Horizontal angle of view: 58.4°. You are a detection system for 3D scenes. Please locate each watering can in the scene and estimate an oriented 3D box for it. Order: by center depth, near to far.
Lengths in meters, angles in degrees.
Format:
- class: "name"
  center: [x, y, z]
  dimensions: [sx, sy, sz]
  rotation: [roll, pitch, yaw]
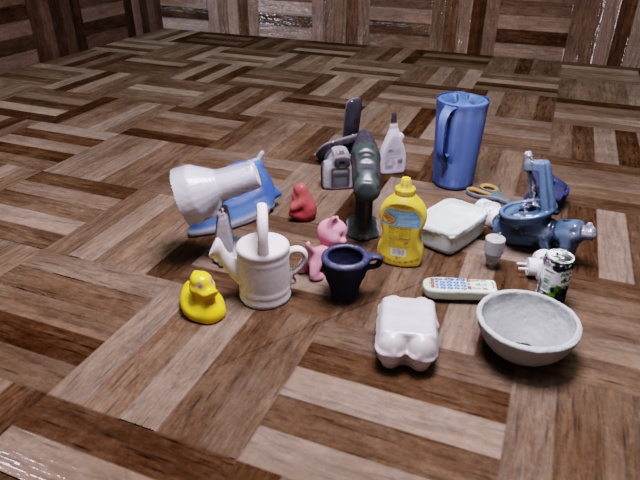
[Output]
- class: "watering can"
  center: [-0.113, 0.025, 1.060]
  dimensions: [0.173, 0.194, 0.100]
  rotation: [-14, 33, -23]

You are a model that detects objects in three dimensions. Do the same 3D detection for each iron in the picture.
- class: "iron"
  center: [-0.212, -0.114, 1.351]
  dimensions: [0.118, 0.141, 0.259]
  rotation: [23, 37, 34]

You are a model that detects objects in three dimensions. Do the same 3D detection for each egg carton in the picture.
- class: "egg carton"
  center: [0.147, 0.154, 0.965]
  dimensions: [0.107, 0.069, 0.150]
  rotation: [3, 30, 6]

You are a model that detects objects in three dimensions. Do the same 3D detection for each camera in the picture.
- class: "camera"
  center: [0.067, -0.211, 1.560]
  dimensions: [0.143, 0.101, 0.136]
  rotation: [-4, 30, -7]

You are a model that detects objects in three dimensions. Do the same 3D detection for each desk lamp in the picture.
- class: "desk lamp"
  center: [-0.196, -0.060, 1.187]
  dimensions: [0.203, 0.214, 0.117]
  rotation: [-4, 30, -6]

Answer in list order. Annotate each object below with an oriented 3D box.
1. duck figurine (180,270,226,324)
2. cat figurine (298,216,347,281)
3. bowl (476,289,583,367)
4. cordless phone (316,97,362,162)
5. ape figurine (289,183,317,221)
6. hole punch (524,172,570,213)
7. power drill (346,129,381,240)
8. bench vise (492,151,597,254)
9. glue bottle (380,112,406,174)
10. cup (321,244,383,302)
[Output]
- class: "duck figurine"
  center: [-0.218, 0.094, 1.048]
  dimensions: [0.078, 0.086, 0.104]
  rotation: [-25, 38, -36]
- class: "cat figurine"
  center: [0.011, 0.004, 1.173]
  dimensions: [0.067, 0.118, 0.128]
  rotation: [23, 37, 34]
- class: "bowl"
  center: [0.341, 0.158, 0.955]
  dimensions: [0.167, 0.075, 0.167]
  rotation: [0, 30, 0]
- class: "cordless phone"
  center: [0.063, -0.316, 1.657]
  dimensions: [0.148, 0.185, 0.093]
  rotation: [-23, 37, -34]
- class: "ape figurine"
  center: [-0.045, -0.095, 1.368]
  dimensions: [0.075, 0.092, 0.078]
  rotation: [23, 37, 34]
- class: "hole punch"
  center: [0.570, -0.130, 1.435]
  dimensions: [0.100, 0.091, 0.109]
  rotation: [17, 34, 26]
- class: "power drill"
  center: [0.099, -0.118, 1.294]
  dimensions: [0.075, 0.208, 0.229]
  rotation: [0, 30, 0]
- class: "bench vise"
  center: [0.479, -0.073, 1.208]
  dimensions: [0.206, 0.220, 0.122]
  rotation: [13, 33, 21]
- class: "glue bottle"
  center: [0.203, -0.269, 1.590]
  dimensions: [0.078, 0.173, 0.037]
  rotation: [-6, 31, -10]
- class: "cup"
  center: [0.061, 0.066, 1.090]
  dimensions: [0.118, 0.095, 0.091]
  rotation: [-4, 30, -6]
